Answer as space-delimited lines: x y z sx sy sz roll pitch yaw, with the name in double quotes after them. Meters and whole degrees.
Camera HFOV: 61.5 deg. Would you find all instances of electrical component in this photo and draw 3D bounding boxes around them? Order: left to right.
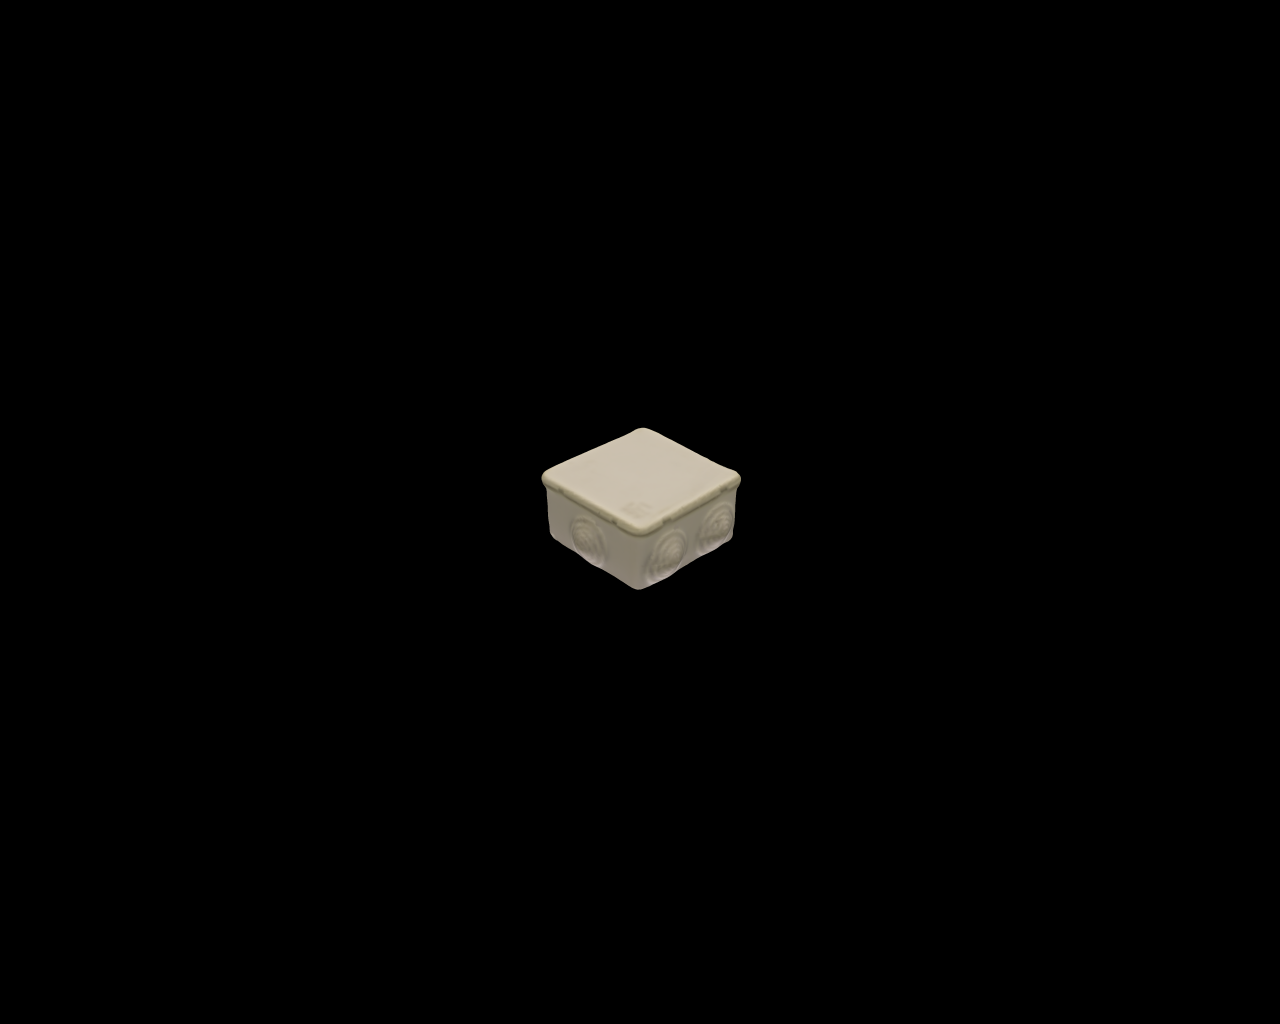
0.001 -0.003 0.650 0.100 0.048 0.100 -27 42 -36 "electrical component"
